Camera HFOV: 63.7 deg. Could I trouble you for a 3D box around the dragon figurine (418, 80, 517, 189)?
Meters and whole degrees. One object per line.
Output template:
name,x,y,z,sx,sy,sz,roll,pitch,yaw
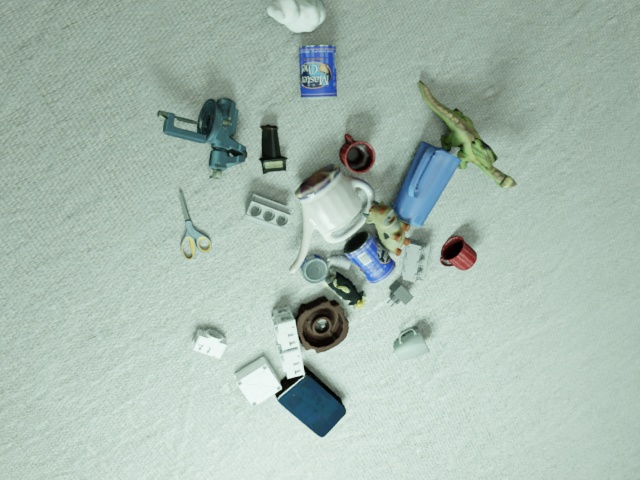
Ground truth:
dragon figurine,0.439,-0.294,1.499,0.122,0.246,0.405,-44,113,6

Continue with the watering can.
watering can,0.005,-0.075,1.496,0.350,0.105,0.221,-39,111,-11

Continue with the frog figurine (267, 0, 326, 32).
frog figurine,-0.062,-0.580,1.324,0.138,0.163,0.119,16,137,14
